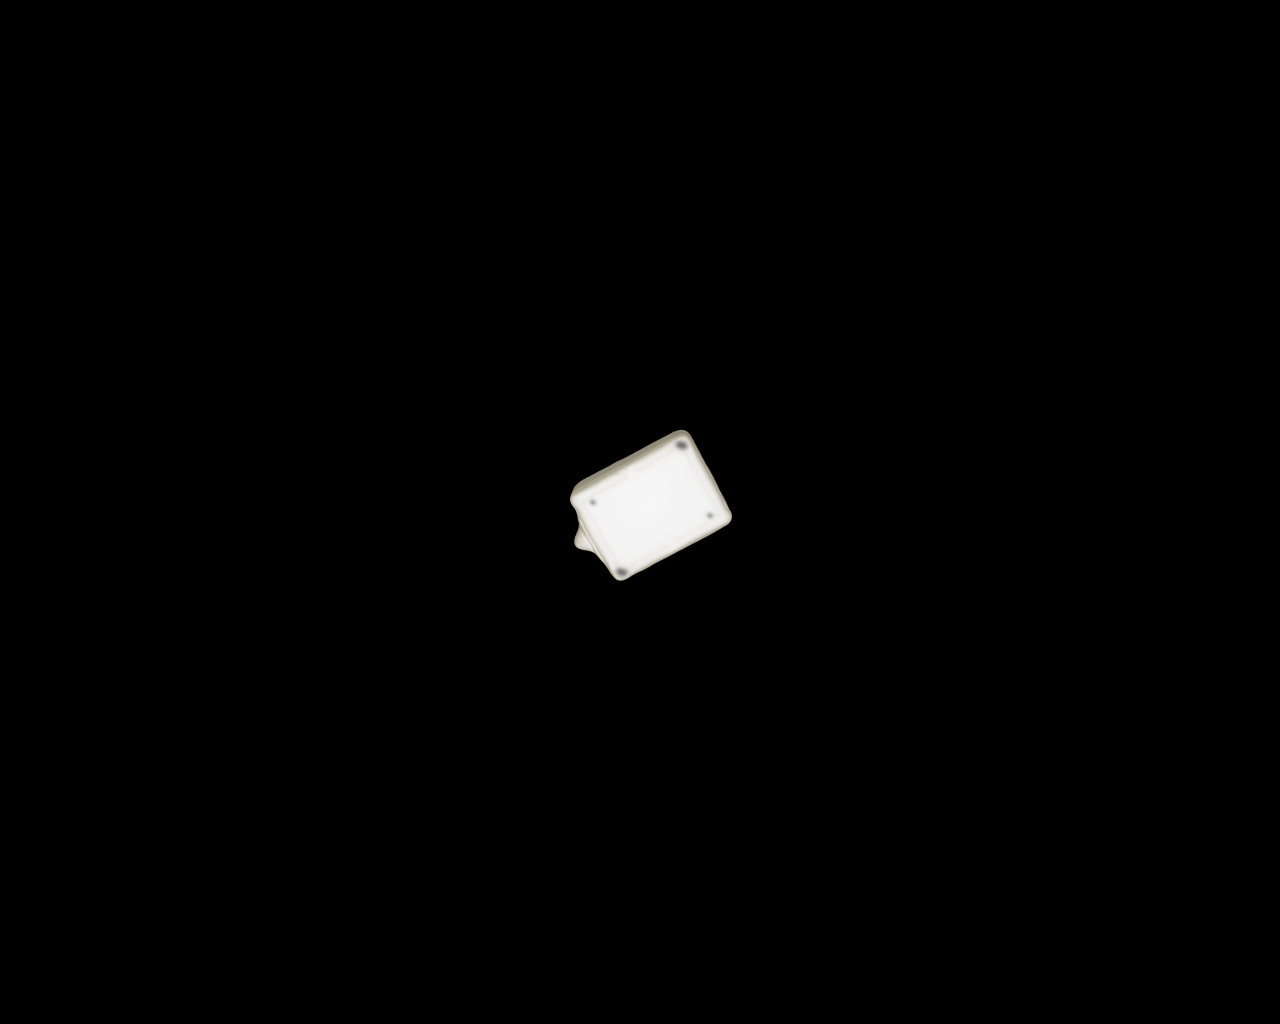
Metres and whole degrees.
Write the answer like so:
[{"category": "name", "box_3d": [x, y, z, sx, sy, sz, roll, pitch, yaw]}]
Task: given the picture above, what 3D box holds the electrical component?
[{"category": "electrical component", "box_3d": [0.001, -0.003, 0.650, 0.096, 0.061, 0.061, -28, 7, 4]}]
